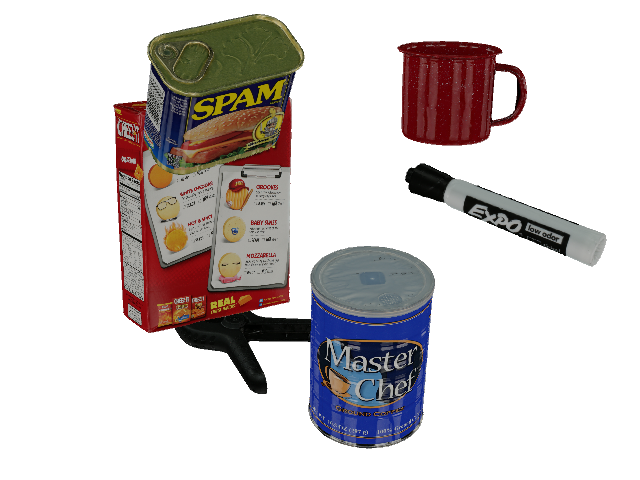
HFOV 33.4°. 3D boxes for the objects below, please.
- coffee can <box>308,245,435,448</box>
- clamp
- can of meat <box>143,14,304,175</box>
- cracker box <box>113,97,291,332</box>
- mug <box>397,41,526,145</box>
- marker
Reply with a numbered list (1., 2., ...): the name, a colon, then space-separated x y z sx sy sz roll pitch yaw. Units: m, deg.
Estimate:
1. coffee can: 0.041 0.090 0.911 0.103 0.140 0.103 1 30 -1
2. clamp: -0.099 0.111 1.233 0.210 0.036 0.164 14 26 24
3. can of meat: -0.069 -0.098 0.728 0.101 0.057 0.084 -18 -30 -27
4. cracker box: -0.113 -0.032 1.044 0.163 0.214 0.072 -11 20 -33
5. mug: 0.127 -0.132 0.962 0.117 0.081 0.093 4 18 11
6. marker: 0.101 -0.017 0.600 0.121 0.020 0.020 25 12 28
